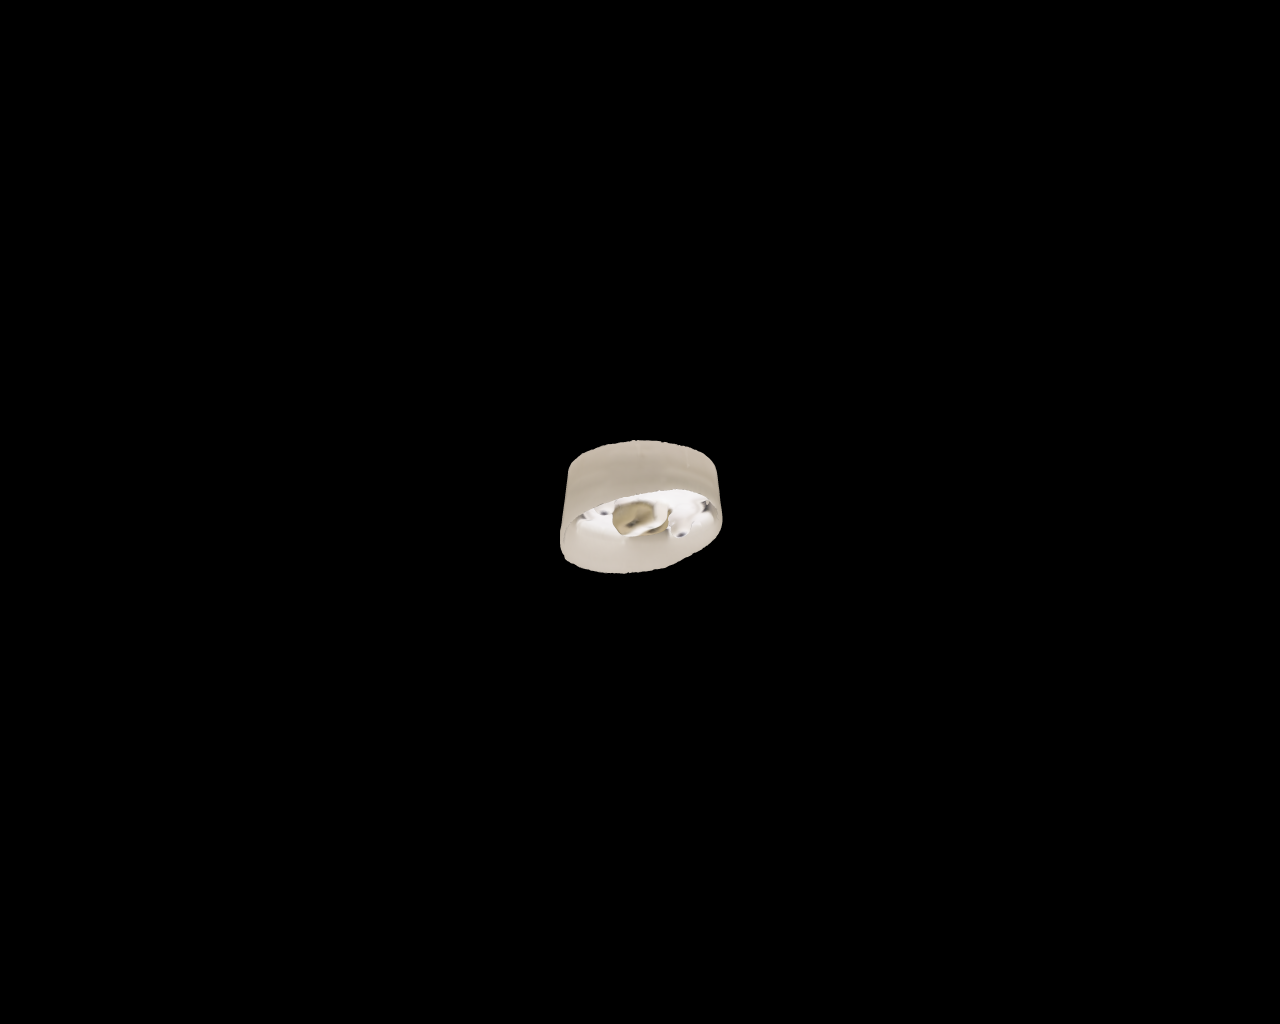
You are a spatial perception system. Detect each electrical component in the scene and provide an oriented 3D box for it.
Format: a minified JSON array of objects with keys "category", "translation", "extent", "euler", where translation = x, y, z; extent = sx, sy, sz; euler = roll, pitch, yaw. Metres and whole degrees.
[{"category":"electrical component","translation":[0.001,-0.003,0.650],"extent":[0.099,0.064,0.099],"euler":[0,-20,0]}]
